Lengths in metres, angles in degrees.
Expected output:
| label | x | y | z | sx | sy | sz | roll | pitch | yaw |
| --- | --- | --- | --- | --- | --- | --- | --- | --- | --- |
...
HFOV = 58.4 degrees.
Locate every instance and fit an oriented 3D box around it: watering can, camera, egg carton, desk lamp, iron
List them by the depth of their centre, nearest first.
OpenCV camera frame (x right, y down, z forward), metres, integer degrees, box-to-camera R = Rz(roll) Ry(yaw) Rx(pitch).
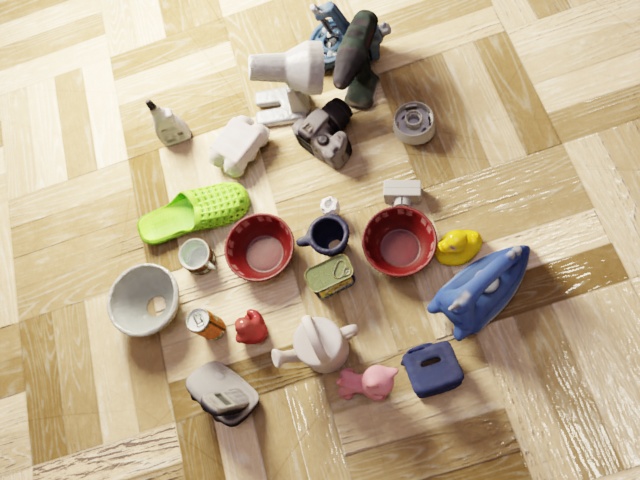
| label | x | y | z | sx | sy | sz | roll | pitch | yaw |
| --- | --- | --- | --- | --- | --- | --- | --- | --- | --- |
| watering can | -0.009 | 0.209 | 1.137 | 0.173 | 0.194 | 0.100 | -43 | 70 | -6 |
| iron | 0.339 | 0.078 | 1.153 | 0.258 | 0.141 | 0.118 | -42 | 70 | -6 |
| desk lamp | -0.075 | -0.364 | 1.334 | 0.203 | 0.214 | 0.118 | -8 | 70 | 7 |
| camera | 0.023 | -0.264 | 1.344 | 0.143 | 0.101 | 0.137 | 39 | 81 | 19 |
| egg carton | -0.196 | -0.228 | 1.385 | 0.107 | 0.069 | 0.150 | 31 | 79 | 18 |

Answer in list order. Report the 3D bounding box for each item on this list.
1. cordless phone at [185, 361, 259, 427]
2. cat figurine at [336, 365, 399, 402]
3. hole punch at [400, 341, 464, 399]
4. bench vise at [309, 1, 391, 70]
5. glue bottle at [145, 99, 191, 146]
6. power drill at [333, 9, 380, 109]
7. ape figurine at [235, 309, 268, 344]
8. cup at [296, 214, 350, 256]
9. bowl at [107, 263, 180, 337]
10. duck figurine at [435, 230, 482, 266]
| label | x | y | z | sx | sy | sz | roll | pitch | yaw |
| --- | --- | --- | --- | --- | --- | --- | --- | --- | --- |
| cordless phone | -0.211 | 0.304 | 1.144 | 0.147 | 0.185 | 0.094 | 32 | 79 | 18 |
| cat figurine | 0.093 | 0.283 | 1.136 | 0.127 | 0.118 | 0.067 | -2 | 71 | 9 |
| hole punch | 0.221 | 0.255 | 1.139 | 0.108 | 0.091 | 0.101 | -20 | 69 | 2 |
| bench vise | 0.056 | -0.502 | 1.356 | 0.207 | 0.220 | 0.121 | -29 | 69 | -1 |
| glue bottle | -0.375 | -0.289 | 1.379 | 0.078 | 0.173 | 0.037 | -17 | 69 | 4 |
| power drill | 0.086 | -0.398 | 1.321 | 0.075 | 0.209 | 0.230 | 11 | 73 | 13 |
| ape figurine | -0.154 | 0.187 | 1.224 | 0.076 | 0.092 | 0.078 | 40 | 82 | 19 |
| cup | 0.012 | 0.004 | 1.257 | 0.117 | 0.095 | 0.091 | -15 | 69 | 4 |
| bowl | -0.384 | 0.141 | 1.287 | 0.167 | 0.075 | 0.167 | -3 | 71 | 9 |
| duck figurine | 0.294 | 0.006 | 1.214 | 0.104 | 0.086 | 0.077 | -22 | 69 | 2 |
